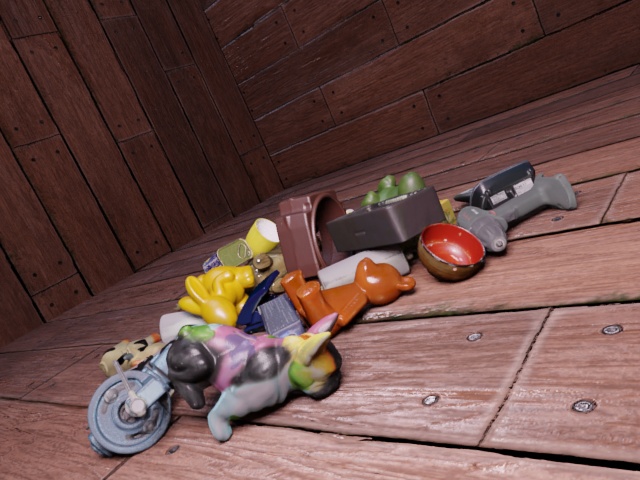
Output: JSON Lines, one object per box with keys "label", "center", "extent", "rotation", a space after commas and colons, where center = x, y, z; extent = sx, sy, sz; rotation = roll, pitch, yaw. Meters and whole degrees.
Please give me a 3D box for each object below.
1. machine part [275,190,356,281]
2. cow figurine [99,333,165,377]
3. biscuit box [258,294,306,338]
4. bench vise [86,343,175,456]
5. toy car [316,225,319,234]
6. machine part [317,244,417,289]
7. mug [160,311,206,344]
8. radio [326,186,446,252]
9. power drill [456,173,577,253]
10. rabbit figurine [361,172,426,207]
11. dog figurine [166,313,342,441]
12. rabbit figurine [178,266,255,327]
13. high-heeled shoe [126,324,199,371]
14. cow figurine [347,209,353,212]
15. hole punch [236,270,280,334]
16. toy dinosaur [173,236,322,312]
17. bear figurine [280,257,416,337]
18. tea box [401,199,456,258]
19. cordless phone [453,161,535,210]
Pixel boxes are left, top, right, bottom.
{"label": "machine part", "center": [-0.002, -0.004, 1.172], "extent": [0.087, 0.201, 0.201], "rotation": [-13, 4, 28]}
{"label": "cow figurine", "center": [-0.393, 0.254, 1.144], "extent": [0.195, 0.085, 0.127], "rotation": [-15, 9, 31]}
{"label": "biscuit box", "center": [-0.066, 0.157, 0.973], "extent": [0.063, 0.059, 0.203], "rotation": [-25, 11, -7]}
{"label": "bench vise", "center": [-0.259, 0.233, 0.820], "extent": [0.224, 0.129, 0.240], "rotation": [-38, -2, -24]}
{"label": "toy car", "center": [0.053, -0.038, 1.336], "extent": [0.202, 0.053, 0.089], "rotation": [5, 37, 17]}
{"label": "machine part", "center": [0.085, 0.062, 1.049], "extent": [0.243, 0.079, 0.079], "rotation": [-25, 11, 2]}
{"label": "mug", "center": [-0.299, 0.199, 1.234], "extent": [0.107, 0.080, 0.109], "rotation": [-11, 6, 4]}
{"label": "radio", "center": [0.125, -0.037, 1.045], "extent": [0.131, 0.073, 0.230], "rotation": [-26, 8, -29]}
{"label": "power drill", "center": [0.363, -0.045, 0.998], "extent": [0.207, 0.086, 0.232], "rotation": [-32, 9, -1]}
{"label": "rabbit figurine", "center": [0.203, -0.094, 1.329], "extent": [0.121, 0.159, 0.170], "rotation": [-33, -5, -30]}
{"label": "dog figurine", "center": [-0.078, 0.155, 0.735], "extent": [0.219, 0.191, 0.108], "rotation": [-37, 2, 14]}
{"label": "rabbit figurine", "center": [-0.222, 0.127, 1.181], "extent": [0.173, 0.162, 0.121], "rotation": [-101, 33, -58]}
{"label": "high-heeled shoe", "center": [-0.301, 0.254, 1.068], "extent": [0.145, 0.086, 0.248], "rotation": [-54, -20, 20]}
{"label": "cow figurine", "center": [0.072, -0.032, 1.411], "extent": [0.168, 0.068, 0.098], "rotation": [8, 31, 17]}
{"label": "hole punch", "center": [-0.120, 0.132, 1.134], "extent": [0.116, 0.092, 0.142], "rotation": [-25, 14, 17]}
{"label": "toy dinosaur", "center": [-0.140, 0.084, 1.368], "extent": [0.471, 0.105, 0.198], "rotation": [-19, 1, -24]}
{"label": "bear figurine", "center": [0.053, 0.080, 0.922], "extent": [0.196, 0.131, 0.120], "rotation": [-32, 21, -11]}
{"label": "tea box", "center": [0.216, -0.023, 1.192], "extent": [0.098, 0.068, 0.169], "rotation": [-11, 18, 48]}
{"label": "cordless phone", "center": [0.391, -0.113, 1.217], "extent": [0.147, 0.088, 0.184], "rotation": [-26, 7, -6]}
